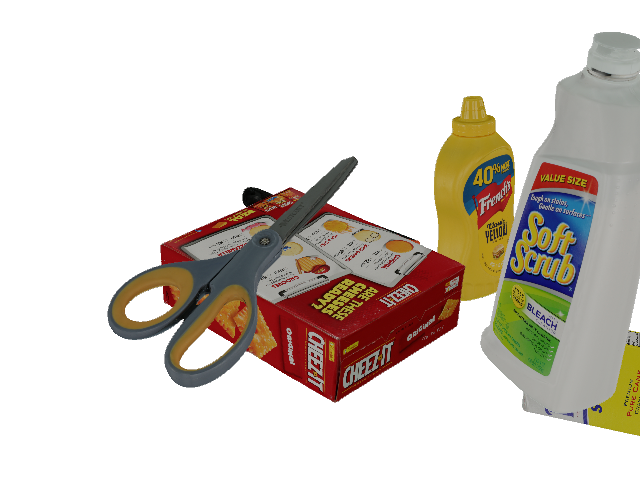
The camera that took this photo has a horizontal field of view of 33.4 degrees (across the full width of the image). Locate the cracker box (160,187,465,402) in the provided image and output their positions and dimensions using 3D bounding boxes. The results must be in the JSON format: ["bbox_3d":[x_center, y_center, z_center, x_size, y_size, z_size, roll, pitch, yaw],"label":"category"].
[{"bbox_3d":[-0.009,0.040,0.930,0.214,0.072,0.163,26,37,37],"label":"cracker box"}]

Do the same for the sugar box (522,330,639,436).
[{"bbox_3d":[0.284,0.132,1.005,0.176,0.093,0.048,9,22,11],"label":"sugar box"}]

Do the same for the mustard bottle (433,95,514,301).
[{"bbox_3d":[0.150,-0.044,1.033,0.096,0.192,0.058,-21,25,-38],"label":"mustard bottle"}]

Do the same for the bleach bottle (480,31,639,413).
[{"bbox_3d":[0.165,-0.014,0.690,0.068,0.251,0.103,-14,35,-24],"label":"bleach bottle"}]

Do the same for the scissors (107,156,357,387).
[{"bbox_3d":[-0.054,0.005,0.641,0.096,0.016,0.201,12,46,16],"label":"scissors"}]

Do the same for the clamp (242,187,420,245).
[{"bbox_3d":[0.010,-0.003,1.192,0.210,0.036,0.164,15,20,-5],"label":"clamp"}]
